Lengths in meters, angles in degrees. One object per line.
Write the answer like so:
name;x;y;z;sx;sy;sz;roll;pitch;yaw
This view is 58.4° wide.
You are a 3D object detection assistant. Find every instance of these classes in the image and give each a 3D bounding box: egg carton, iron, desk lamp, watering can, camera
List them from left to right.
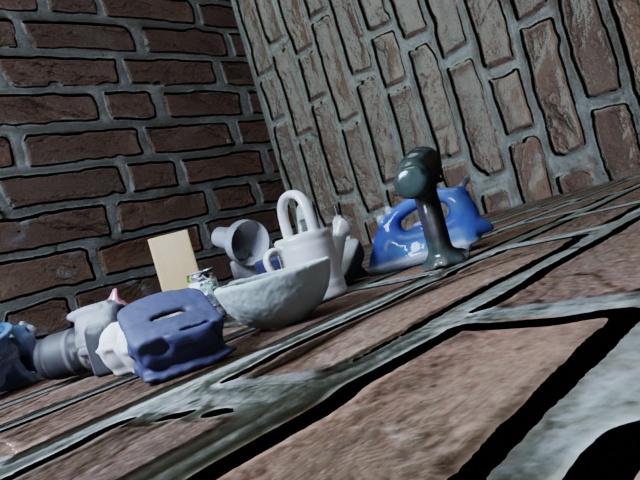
camera;-0.342;0.149;0.854;0.136;0.101;0.143;-16;0;4
egg carton;-0.213;0.128;0.767;0.107;0.069;0.151;-16;0;41
desk lamp;-0.220;0.057;1.557;0.118;0.213;0.202;-16;0;-38
watering can;-0.021;0.008;0.986;0.100;0.194;0.173;-16;0;35
iron;0.199;-0.028;1.129;0.258;0.141;0.119;-16;0;9

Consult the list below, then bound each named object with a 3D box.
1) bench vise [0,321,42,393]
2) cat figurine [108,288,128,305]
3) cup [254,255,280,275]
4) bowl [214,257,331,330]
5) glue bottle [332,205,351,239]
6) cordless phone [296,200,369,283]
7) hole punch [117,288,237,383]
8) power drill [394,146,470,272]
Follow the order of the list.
bench vise;-0.540;0.144;0.904;0.121;0.220;0.207;-16;0;-11
cat figurine;-0.360;0.146;1.019;0.067;0.118;0.127;-16;0;-23
cup;-0.069;0.074;1.133;0.091;0.095;0.118;-16;0;22
bowl;-0.056;0.080;0.790;0.167;0.075;0.167;-16;0;0
glue bottle;0.059;-0.003;1.399;0.037;0.173;0.078;-16;0;4
cordless phone;0.010;0.004;1.139;0.147;0.185;0.094;-16;0;45
hole punch;-0.163;0.102;0.646;0.109;0.091;0.101;-16;0;-26
power drill;0.187;-0.060;0.969;0.075;0.208;0.230;-16;0;21
